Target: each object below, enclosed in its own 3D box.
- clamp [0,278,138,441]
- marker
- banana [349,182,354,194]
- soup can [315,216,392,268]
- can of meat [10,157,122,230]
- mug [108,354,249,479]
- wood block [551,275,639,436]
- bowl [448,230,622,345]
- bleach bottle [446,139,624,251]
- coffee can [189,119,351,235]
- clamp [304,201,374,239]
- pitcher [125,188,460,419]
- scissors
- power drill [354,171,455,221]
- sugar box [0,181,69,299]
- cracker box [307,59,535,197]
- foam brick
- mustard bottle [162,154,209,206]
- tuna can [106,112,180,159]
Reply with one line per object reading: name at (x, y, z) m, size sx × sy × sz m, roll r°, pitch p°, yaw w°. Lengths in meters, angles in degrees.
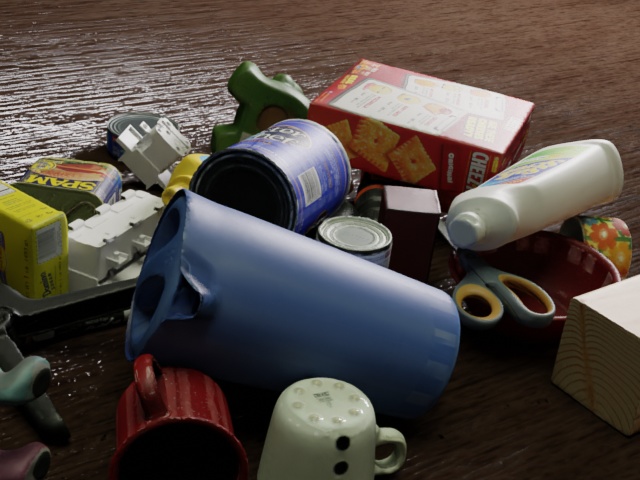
clamp at (-0.254, 0.082, 0.856) m, size 0.210 × 0.036 × 0.164 m, roll 5°, pitch 42°, yaw 11°
marker at (-0.191, 0.067, 0.931) m, size 0.120 × 0.020 × 0.020 m, roll -11°, pitch 33°, yaw -31°
banana at (-0.061, -0.063, 1.188) m, size 0.198 × 0.037 × 0.069 m, roll 7°, pitch 28°, yaw 0°
soup can at (0.025, 0.038, 0.945) m, size 0.068 × 0.102 × 0.068 m, roll 5°, pitch 28°, yaw -3°
can of meat at (-0.258, -0.043, 1.087) m, size 0.102 × 0.057 × 0.084 m, roll 8°, pitch 25°, yaw 2°
mug at (-0.104, 0.131, 0.735) m, size 0.093 × 0.117 × 0.081 m, roll -21°, pitch 26°, yaw -2°
wood block at (0.313, 0.083, 0.938) m, size 0.205 × 0.091 × 0.090 m, roll -14°, pitch 34°, yaw -34°
bowl at (0.198, 0.051, 1.005) m, size 0.162 × 0.055 × 0.162 m, roll 2°, pitch 30°, yaw -1°
bleach bottle at (0.199, -0.038, 1.017) m, size 0.103 × 0.068 × 0.250 m, roll -5°, pitch 12°, yaw 36°
coffee can at (-0.042, -0.046, 0.956) m, size 0.103 × 0.103 × 0.140 m, roll 16°, pitch 21°, yaw 16°
clamp at (-0.007, 0.001, 1.049) m, size 0.120 × 0.039 × 0.171 m, roll -23°, pitch 10°, yaw 0°
pitcher at (-0.022, 0.056, 0.833) m, size 0.242 × 0.145 × 0.149 m, roll 18°, pitch 48°, yaw -19°
scissors at (0.126, 0.027, 0.965) m, size 0.096 × 0.016 × 0.202 m, roll -17°, pitch 35°, yaw -30°
power drill at (0.130, -0.034, 1.154) m, size 0.187 × 0.057 × 0.184 m, roll 8°, pitch 30°, yaw 1°
sugar box at (-0.303, -0.009, 0.970) m, size 0.176 × 0.093 × 0.048 m, roll 22°, pitch 32°, yaw 29°
cracker box at (0.111, -0.122, 1.174) m, size 0.214 × 0.072 × 0.164 m, roll 17°, pitch 31°, yaw 15°
foam brick at (0.080, -0.004, 0.997) m, size 0.051 × 0.078 × 0.053 m, roll 6°, pitch 28°, yaw -3°
mustard bottle at (-0.094, -0.044, 1.053) m, size 0.096 × 0.058 × 0.191 m, roll 48°, pitch 22°, yaw 16°
tuna can at (-0.210, -0.121, 1.267) m, size 0.086 × 0.034 × 0.086 m, roll 5°, pitch 28°, yaw -3°
